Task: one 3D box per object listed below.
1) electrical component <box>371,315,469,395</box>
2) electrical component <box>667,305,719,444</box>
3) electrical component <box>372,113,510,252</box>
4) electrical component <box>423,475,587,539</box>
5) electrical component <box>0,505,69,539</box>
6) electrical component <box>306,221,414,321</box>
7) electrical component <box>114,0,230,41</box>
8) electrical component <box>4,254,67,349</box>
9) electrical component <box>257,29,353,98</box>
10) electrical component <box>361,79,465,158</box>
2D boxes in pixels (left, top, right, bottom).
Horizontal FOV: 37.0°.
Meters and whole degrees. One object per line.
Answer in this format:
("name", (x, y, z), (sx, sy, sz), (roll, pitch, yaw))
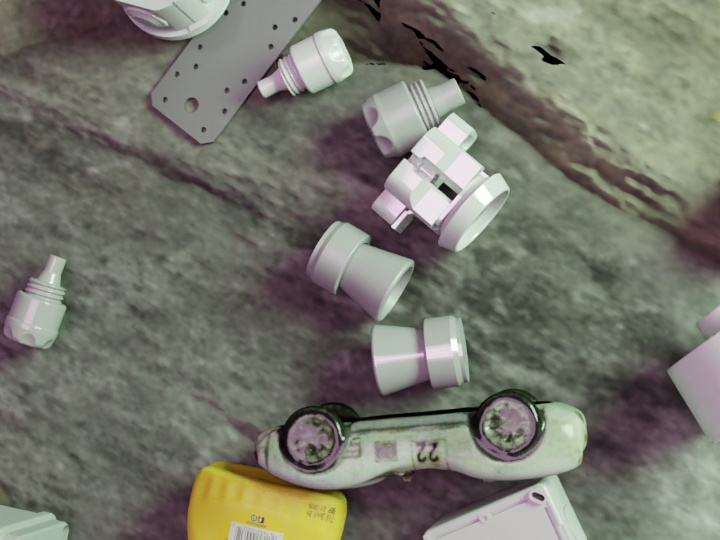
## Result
("electrical component", (0.038, 0.053, 0.670), (0.055, 0.045, 0.045), (-8, 85, 9))
("electrical component", (0.225, 0.043, 0.609), (0.108, 0.108, 0.060), (-36, 75, 6))
("electrical component", (0.055, -0.048, 0.668), (0.057, 0.058, 0.078), (42, 93, 13))
("electrical component", (0.086, 0.169, 0.649), (0.096, 0.061, 0.061), (-27, 82, 16))
("electrical component", (-0.237, 0.213, 0.689), (0.057, 0.078, 0.113), (9, 88, 13))
("electrical component", (0.000, 0.000, 0.680), (0.055, 0.045, 0.045), (31, 92, 11))
("electrical component", (-0.128, -0.197, 0.710), (0.080, 0.051, 0.080), (-2, 82, 13))
("electrical component", (-0.213, 0.020, 0.721), (0.035, 0.035, 0.061), (20, 87, 11))
("electrical component", (-0.037, -0.130, 0.701), (0.061, 0.035, 0.035), (-24, 82, 10))
("electrical component", (0.035, -0.100, 0.681), (0.062, 0.043, 0.043), (-25, 82, 6))
